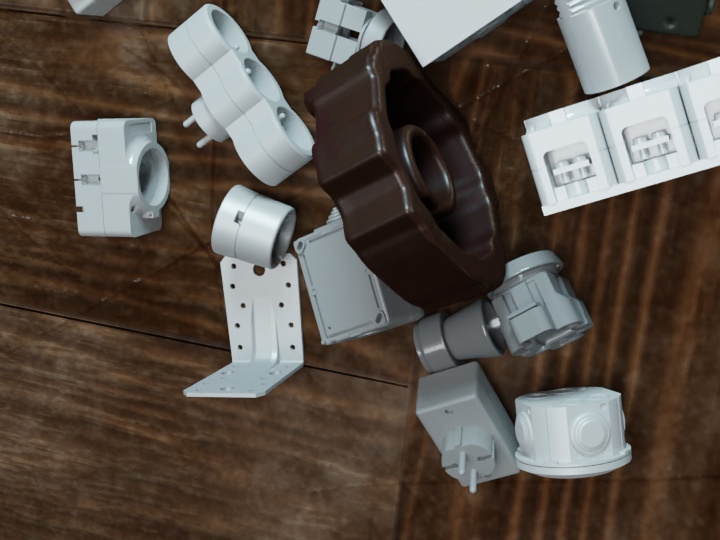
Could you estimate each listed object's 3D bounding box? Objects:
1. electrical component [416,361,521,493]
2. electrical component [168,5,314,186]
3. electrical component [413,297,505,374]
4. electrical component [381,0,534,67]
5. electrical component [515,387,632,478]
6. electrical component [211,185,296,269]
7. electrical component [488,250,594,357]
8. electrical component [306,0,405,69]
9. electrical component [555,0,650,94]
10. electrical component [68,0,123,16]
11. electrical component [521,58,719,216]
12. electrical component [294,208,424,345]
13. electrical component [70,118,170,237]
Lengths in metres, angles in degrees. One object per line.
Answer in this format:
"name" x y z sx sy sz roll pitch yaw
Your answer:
"electrical component" 0.078 0.124 0.765 0.047 0.075 0.083 -19 122 21
"electrical component" -0.101 -0.121 0.807 0.074 0.052 0.138 -34 89 21
"electrical component" 0.072 0.049 0.785 0.055 0.045 0.045 -20 93 21
"electrical component" 0.097 -0.232 0.713 0.186 0.060 0.105 -31 92 20
"electrical component" 0.148 0.113 0.754 0.080 0.080 0.051 -5 93 19
"electrical component" -0.080 -0.031 0.817 0.047 0.055 0.055 20 106 10
"electrical component" 0.123 0.023 0.751 0.058 0.078 0.057 -30 70 23
"electrical component" -0.001 -0.167 0.770 0.055 0.048 0.066 23 107 21
"electrical component" 0.148 -0.157 0.676 0.043 0.043 0.081 -19 105 21
"electrical component" -0.215 -0.233 0.812 0.047 0.077 0.065 -32 89 21
"electrical component" 0.188 -0.090 0.696 0.150 0.089 0.061 -16 95 21
"electrical component" 0.000 0.000 0.788 0.062 0.061 0.096 -21 82 34
"electrical component" -0.187 -0.073 0.846 0.056 0.050 0.089 2 101 19
